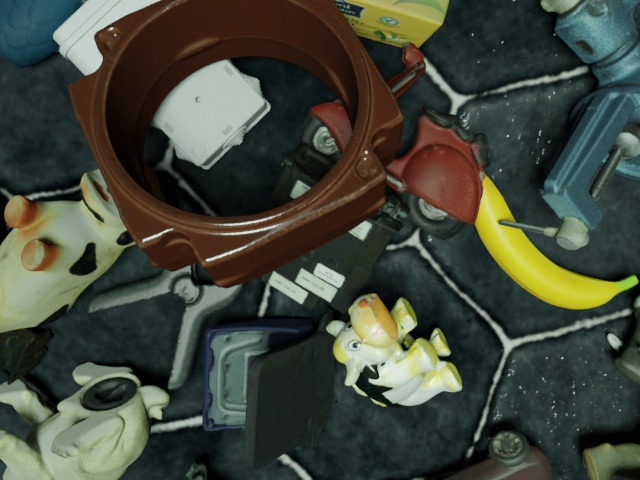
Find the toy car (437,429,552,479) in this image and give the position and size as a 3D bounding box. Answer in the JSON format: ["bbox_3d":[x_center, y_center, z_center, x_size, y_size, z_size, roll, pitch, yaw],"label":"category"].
[{"bbox_3d":[0.139,0.264,0.551,0.202,0.053,0.089,-27,116,4],"label":"toy car"}]

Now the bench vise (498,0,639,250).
[{"bbox_3d":[0.251,-0.107,0.460,0.223,0.129,0.240,41,76,-26],"label":"bench vise"}]

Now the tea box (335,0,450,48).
[{"bbox_3d":[0.021,-0.223,0.454,0.170,0.098,0.068,15,97,-3],"label":"tea box"}]

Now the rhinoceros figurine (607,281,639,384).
[{"bbox_3d":[0.368,0.064,0.524,0.112,0.073,0.190,35,95,-8],"label":"rhinoceros figurine"}]

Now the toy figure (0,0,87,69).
[{"bbox_3d":[-0.220,-0.215,0.462,0.154,0.064,0.058,-42,60,-1],"label":"toy figure"}]

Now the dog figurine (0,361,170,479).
[{"bbox_3d":[-0.223,0.230,0.517,0.172,0.121,0.190,-4,113,1],"label":"dog figurine"}]

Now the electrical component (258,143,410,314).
[{"bbox_3d":[-0.001,-0.001,0.480,0.115,0.058,0.134,34,127,5],"label":"electrical component"}]

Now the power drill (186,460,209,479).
[{"bbox_3d":[-0.078,0.332,0.538,0.207,0.086,0.232,33,100,-3],"label":"power drill"}]

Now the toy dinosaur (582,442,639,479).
[{"bbox_3d":[0.365,0.217,0.507,0.199,0.105,0.470,-18,116,-1],"label":"toy dinosaur"}]

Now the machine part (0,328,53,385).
[{"bbox_3d":[-0.324,0.073,0.510,0.139,0.039,0.084,40,90,-6],"label":"machine part"}]

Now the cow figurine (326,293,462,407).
[{"bbox_3d":[0.054,0.104,0.485,0.098,0.068,0.167,-31,137,19],"label":"cow figurine"}]

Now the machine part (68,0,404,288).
[{"bbox_3d":[-0.057,-0.083,0.390,0.201,0.087,0.201,-27,76,-5],"label":"machine part"}]

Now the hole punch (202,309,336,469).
[{"bbox_3d":[-0.048,0.134,0.510,0.116,0.092,0.142,-7,104,-47],"label":"hole punch"}]

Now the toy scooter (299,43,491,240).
[{"bbox_3d":[0.083,-0.093,0.486,0.184,0.075,0.135,32,99,-3],"label":"toy scooter"}]

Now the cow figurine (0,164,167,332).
[{"bbox_3d":[-0.210,0.005,0.471,0.195,0.127,0.085,-40,72,19],"label":"cow figurine"}]
